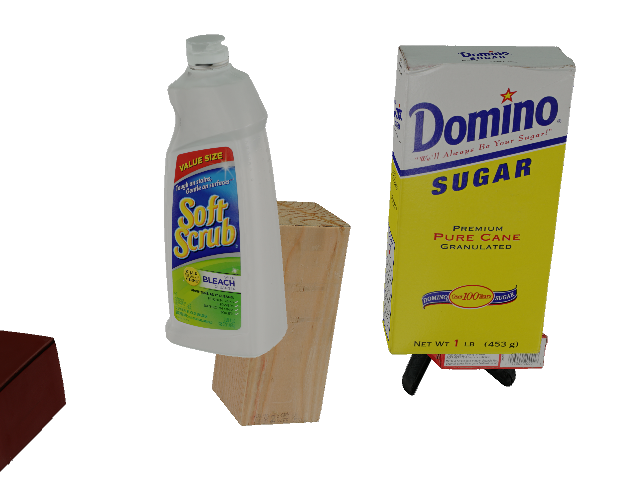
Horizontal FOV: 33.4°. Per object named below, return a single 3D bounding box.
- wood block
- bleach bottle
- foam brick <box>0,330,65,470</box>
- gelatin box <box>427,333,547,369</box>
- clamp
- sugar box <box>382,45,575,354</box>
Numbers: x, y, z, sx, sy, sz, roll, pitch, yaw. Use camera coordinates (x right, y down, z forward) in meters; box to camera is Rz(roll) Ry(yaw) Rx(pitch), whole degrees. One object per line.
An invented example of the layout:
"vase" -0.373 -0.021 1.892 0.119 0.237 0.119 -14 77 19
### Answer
"wood block" -0.042 0.071 1.066 0.090 0.206 0.091 1 17 -26
"bleach bottle" -0.084 -0.035 0.835 0.103 0.251 0.068 8 27 26
"foam brick" -0.206 0.099 0.673 0.053 0.051 0.078 6 29 22
"gelatin box" 0.122 0.074 0.838 0.089 0.030 0.073 2 15 -15
"clamp" 0.147 0.100 1.168 0.120 0.171 0.039 6 -44 -5
"sugar box" 0.086 -0.020 0.608 0.093 0.176 0.048 -1 26 -3
